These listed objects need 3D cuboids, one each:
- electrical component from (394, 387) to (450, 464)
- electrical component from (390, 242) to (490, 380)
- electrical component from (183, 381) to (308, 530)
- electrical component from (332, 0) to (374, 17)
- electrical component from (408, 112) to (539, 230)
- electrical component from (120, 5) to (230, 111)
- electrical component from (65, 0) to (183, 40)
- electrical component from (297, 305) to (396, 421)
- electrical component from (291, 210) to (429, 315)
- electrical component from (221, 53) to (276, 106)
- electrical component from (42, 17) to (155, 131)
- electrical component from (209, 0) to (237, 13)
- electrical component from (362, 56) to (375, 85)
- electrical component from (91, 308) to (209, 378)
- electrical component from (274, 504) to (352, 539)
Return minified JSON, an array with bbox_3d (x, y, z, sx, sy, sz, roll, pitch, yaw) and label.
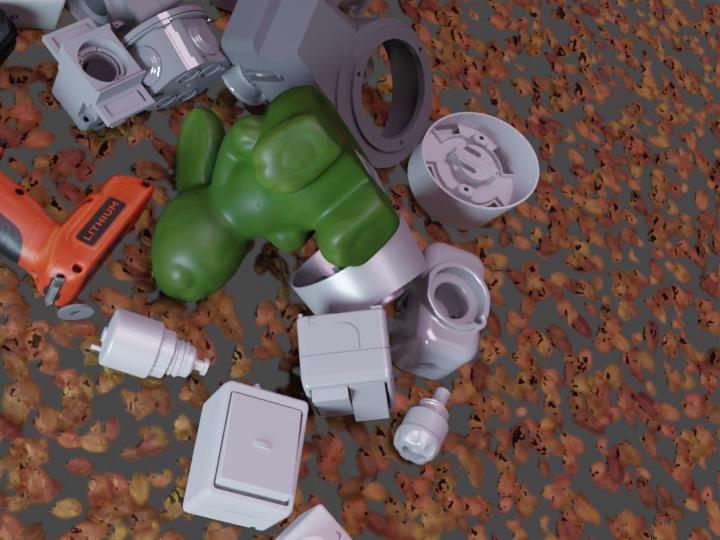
[{"bbox_3d":[0.051,0.114,0.812,0.035,0.035,0.061,38,52,-6],"label":"electrical component"},{"bbox_3d":[0.063,0.030,0.843,0.054,0.059,0.095,19,59,-18],"label":"electrical component"},{"bbox_3d":[-0.074,0.118,0.727,0.062,0.061,0.096,19,59,-19],"label":"electrical component"},{"bbox_3d":[-0.020,-0.277,0.952,0.050,0.056,0.089,-13,73,-32],"label":"electrical component"},{"bbox_3d":[0.093,-0.084,0.912,0.099,0.064,0.099,12,61,-22],"label":"electrical component"},{"bbox_3d":[-0.143,-0.161,0.817,0.080,0.080,0.051,-28,86,-35],"label":"electrical component"},{"bbox_3d":[-0.193,-0.220,0.836,0.089,0.050,0.056,46,54,-1],"label":"electrical component"},{"bbox_3d":[-0.008,0.073,0.769,0.062,0.096,0.061,-6,67,1],"label":"electrical component"},{"bbox_3d":[0.000,0.000,0.805,0.099,0.099,0.064,-34,91,-35],"label":"electrical component"},{"bbox_3d":[-0.080,-0.165,0.868,0.055,0.055,0.047,46,58,-1],"label":"electrical component"},{"bbox_3d":[-0.195,-0.138,0.788,0.042,0.064,0.081,-34,85,-36],"label":"electrical component"},{"bbox_3d":[-0.071,-0.248,0.908,0.096,0.061,0.061,16,60,-20],"label":"electrical component"},{"bbox_3d":[-0.011,-0.190,0.928,0.035,0.035,0.061,-8,68,-31],"label":"electrical component"},{"bbox_3d":[-0.142,0.055,0.736,0.078,0.040,0.040,20,59,-18],"label":"electrical component"},{"bbox_3d":[-0.037,0.195,0.700,0.047,0.076,0.083,49,54,1],"label":"electrical component"}]
